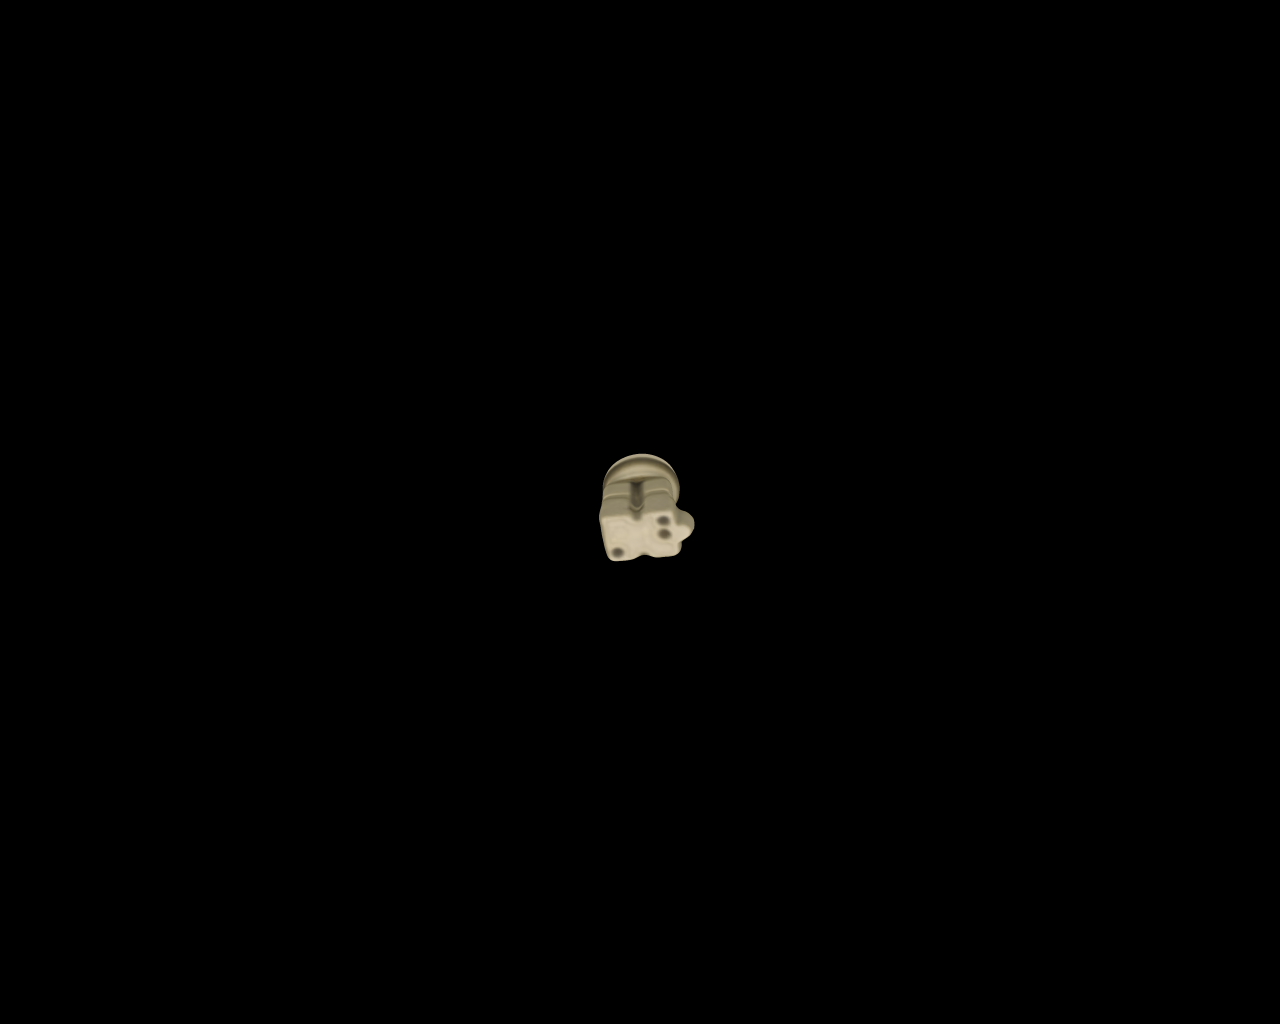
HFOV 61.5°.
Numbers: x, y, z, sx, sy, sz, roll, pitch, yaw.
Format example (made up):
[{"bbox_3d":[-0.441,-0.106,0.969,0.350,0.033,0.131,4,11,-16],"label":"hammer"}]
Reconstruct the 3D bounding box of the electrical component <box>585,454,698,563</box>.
[{"bbox_3d":[0.001,-0.003,0.650,0.066,0.048,0.055,-5,37,4],"label":"electrical component"}]
